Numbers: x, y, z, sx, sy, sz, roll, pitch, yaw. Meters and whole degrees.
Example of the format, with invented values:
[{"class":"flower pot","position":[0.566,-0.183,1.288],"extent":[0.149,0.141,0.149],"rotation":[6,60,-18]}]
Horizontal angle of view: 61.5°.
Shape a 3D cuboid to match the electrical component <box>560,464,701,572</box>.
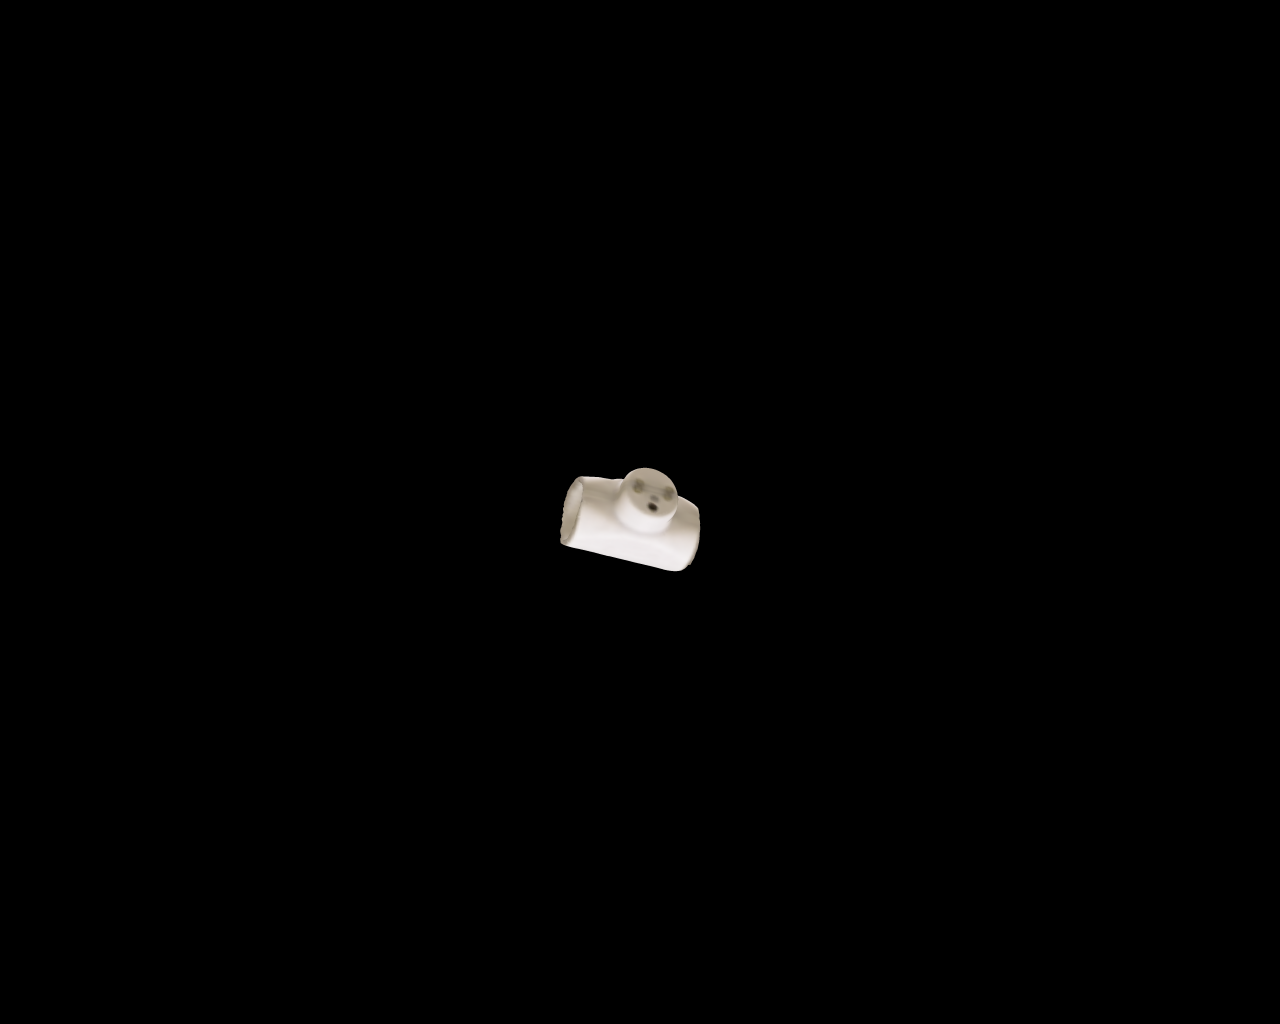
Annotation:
[{"class":"electrical component","position":[0.001,-0.003,0.650],"extent":[0.077,0.044,0.079],"rotation":[14,-40,-17]}]
